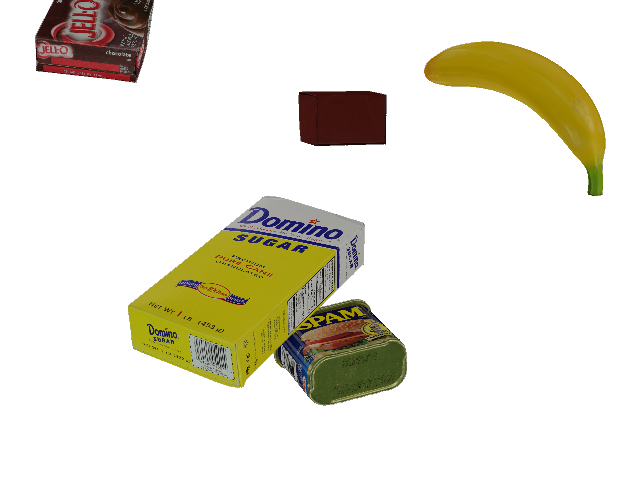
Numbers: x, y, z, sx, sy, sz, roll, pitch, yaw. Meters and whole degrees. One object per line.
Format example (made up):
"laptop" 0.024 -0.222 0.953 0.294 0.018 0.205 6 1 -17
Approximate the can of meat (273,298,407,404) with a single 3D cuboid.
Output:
"can of meat" 0.018 0.103 0.977 0.102 0.057 0.084 -12 26 -20

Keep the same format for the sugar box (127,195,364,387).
"sugar box" -0.049 0.030 0.778 0.093 0.048 0.176 17 39 25

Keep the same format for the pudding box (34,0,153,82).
"pudding box" -0.203 -0.187 0.966 0.090 0.039 0.113 7 33 -5

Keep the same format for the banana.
"banana" 0.152 -0.113 0.819 0.037 0.070 0.198 2 32 -43

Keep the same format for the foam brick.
"foam brick" 0.022 -0.124 1.080 0.078 0.051 0.053 -3 13 -19
